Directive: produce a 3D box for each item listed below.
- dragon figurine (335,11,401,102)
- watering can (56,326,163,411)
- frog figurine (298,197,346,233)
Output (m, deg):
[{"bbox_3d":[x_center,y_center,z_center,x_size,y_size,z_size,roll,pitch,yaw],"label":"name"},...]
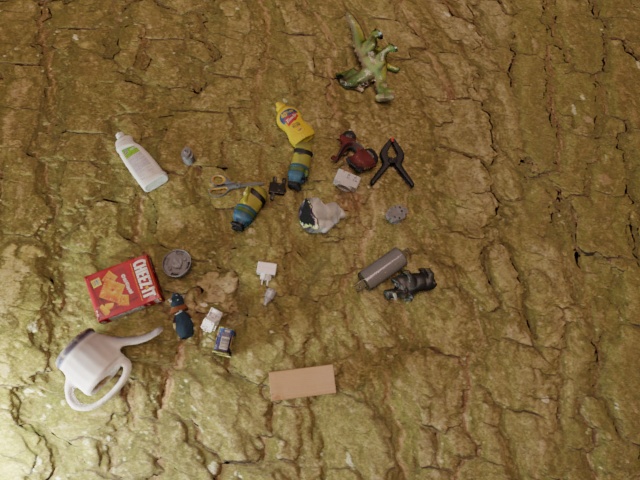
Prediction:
[{"bbox_3d":[0.168,-0.710,2.057,0.244,0.121,0.413,-42,79,-7],"label":"dragon figurine"},{"bbox_3d":[-0.682,0.364,1.636,0.225,0.102,0.351,37,75,8],"label":"watering can"},{"bbox_3d":[0.006,-0.093,1.855,0.160,0.120,0.139,-12,61,-45],"label":"frog figurine"}]
